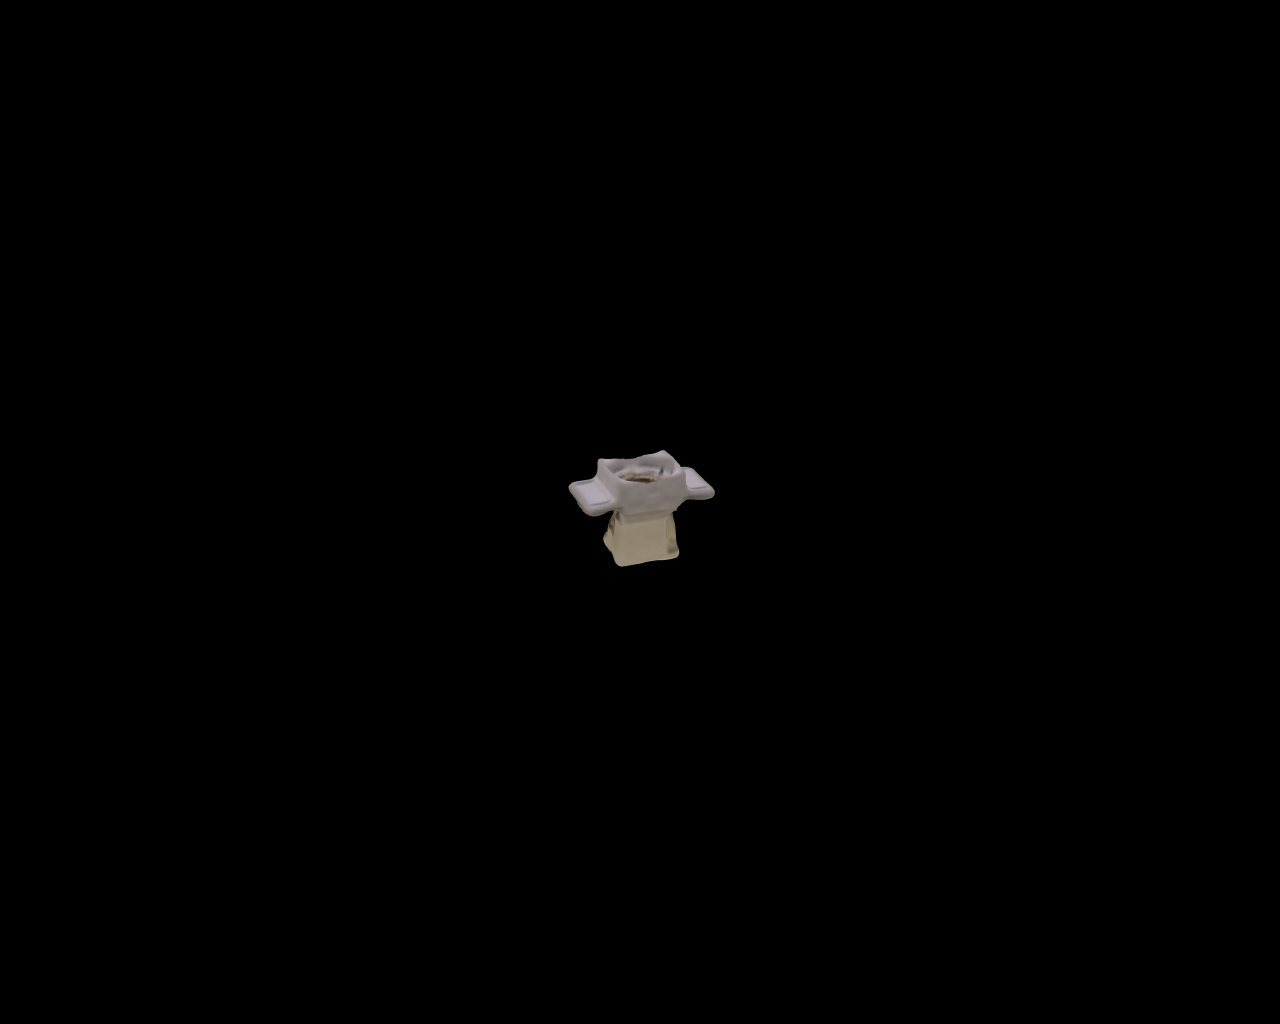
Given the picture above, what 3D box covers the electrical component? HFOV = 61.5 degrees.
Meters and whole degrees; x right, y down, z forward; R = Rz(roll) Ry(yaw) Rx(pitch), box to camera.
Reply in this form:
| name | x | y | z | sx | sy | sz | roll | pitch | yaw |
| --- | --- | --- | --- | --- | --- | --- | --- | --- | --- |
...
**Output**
| name | x | y | z | sx | sy | sz | roll | pitch | yaw |
| --- | --- | --- | --- | --- | --- | --- | --- | --- | --- |
| electrical component | 0.001 | -0.003 | 0.650 | 0.081 | 0.063 | 0.042 | -8 | 28 | -16 |
